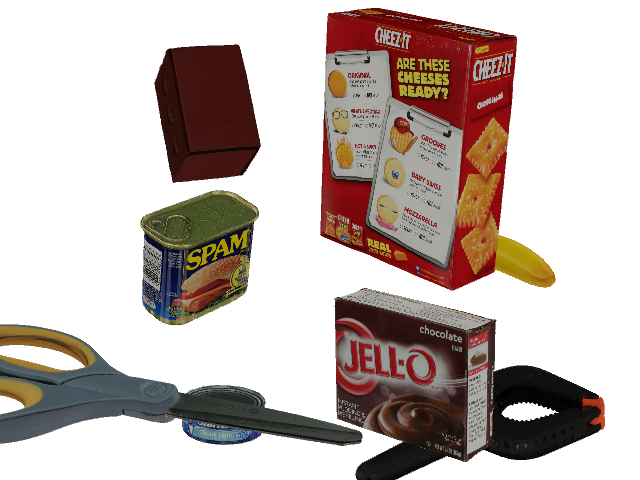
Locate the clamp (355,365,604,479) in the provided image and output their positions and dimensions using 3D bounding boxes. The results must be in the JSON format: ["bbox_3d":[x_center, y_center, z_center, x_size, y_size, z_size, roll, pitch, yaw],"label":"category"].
[{"bbox_3d":[0.134,0.154,0.918,0.210,0.036,0.164,3,42,21],"label":"clamp"}]

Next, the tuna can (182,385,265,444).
[{"bbox_3d":[-0.100,0.180,1.103,0.086,0.034,0.086,3,12,-1],"label":"tuna can"}]

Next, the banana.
[{"bbox_3d":[0.166,0.015,1.151,0.198,0.037,0.069,11,38,29],"label":"banana"}]

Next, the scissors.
[{"bbox_3d":[-0.091,0.079,0.478,0.202,0.016,0.096,15,28,26],"label":"scissors"}]

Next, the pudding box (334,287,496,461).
[{"bbox_3d":[0.061,0.087,0.714,0.114,0.090,0.039,10,20,39],"label":"pudding box"}]

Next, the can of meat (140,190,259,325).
[{"bbox_3d":[-0.105,0.015,0.916,0.058,0.084,0.101,32,39,33],"label":"can of meat"}]

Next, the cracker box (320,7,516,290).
[{"bbox_3d":[0.081,-0.085,0.937,0.071,0.214,0.164,-18,30,-41],"label":"cracker box"}]

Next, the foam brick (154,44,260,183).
[{"bbox_3d":[-0.077,-0.086,0.718,0.051,0.078,0.053,-7,-16,-20],"label":"foam brick"}]
